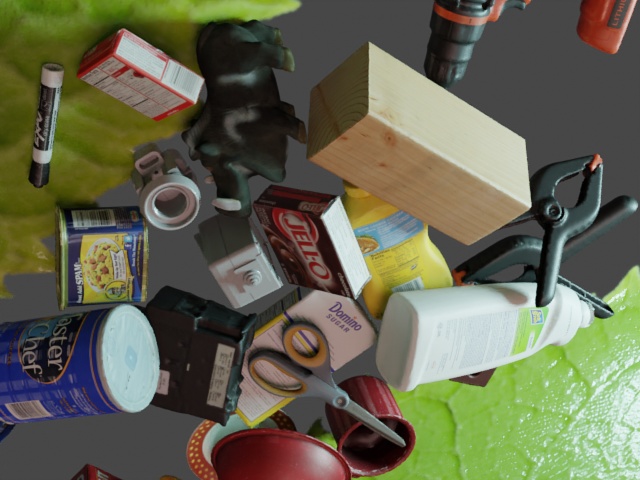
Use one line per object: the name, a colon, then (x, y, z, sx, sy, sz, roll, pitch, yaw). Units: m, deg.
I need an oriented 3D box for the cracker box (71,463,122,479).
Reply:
cracker box: (-0.238, 0.373, 1.251, 0.164, 0.072, 0.213, -45, 122, 13)

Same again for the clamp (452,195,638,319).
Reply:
clamp: (0.252, 0.023, 1.184, 0.209, 0.036, 0.165, -1, 123, -15)

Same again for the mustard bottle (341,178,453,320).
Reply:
mustard bottle: (0.066, -0.008, 1.096, 0.096, 0.058, 0.191, -22, 126, 4)

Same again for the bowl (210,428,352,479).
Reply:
bowl: (-0.047, 0.275, 1.186, 0.162, 0.055, 0.162, 6, 139, 5)

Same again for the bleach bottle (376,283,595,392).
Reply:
bleach bottle: (0.186, 0.096, 1.138, 0.250, 0.068, 0.103, -3, 116, -28)

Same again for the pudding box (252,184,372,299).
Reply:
pudding box: (-0.007, 0.001, 1.062, 0.039, 0.090, 0.113, -50, 134, -29)

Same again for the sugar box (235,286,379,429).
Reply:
sugar box: (-0.033, 0.116, 1.148, 0.176, 0.048, 0.093, -35, 110, 5)

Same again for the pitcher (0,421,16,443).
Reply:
pitcher: (-0.386, 0.136, 1.028, 0.145, 0.149, 0.243, 2, 120, 1)

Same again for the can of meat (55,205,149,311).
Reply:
can of meat: (-0.212, 0.016, 1.032, 0.083, 0.057, 0.102, -3, 123, -17)

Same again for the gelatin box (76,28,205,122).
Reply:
gelatin box: (-0.157, -0.143, 0.935, 0.089, 0.073, 0.030, 29, 66, -28)

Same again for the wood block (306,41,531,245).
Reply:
wood block: (0.096, -0.086, 1.018, 0.205, 0.091, 0.090, 26, 139, -29)

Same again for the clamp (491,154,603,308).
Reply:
clamp: (0.242, -0.015, 1.116, 0.171, 0.039, 0.120, -39, 91, -7)

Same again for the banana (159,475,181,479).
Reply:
banana: (-0.112, 0.320, 1.271, 0.197, 0.037, 0.070, 19, 121, -25)

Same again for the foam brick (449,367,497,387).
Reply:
foam brick: (0.177, 0.119, 1.216, 0.052, 0.051, 0.078, 14, 117, -24)

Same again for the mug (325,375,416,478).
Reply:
mug: (0.050, 0.219, 1.226, 0.093, 0.081, 0.117, 5, 120, -19)

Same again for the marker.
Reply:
marker: (-0.249, -0.101, 0.967, 0.020, 0.020, 0.121, 5, 121, -19)

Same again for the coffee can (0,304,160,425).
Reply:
coffee can: (-0.242, 0.122, 1.034, 0.140, 0.102, 0.103, -9, 129, 21)

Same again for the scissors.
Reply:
scissors: (0.022, 0.150, 1.133, 0.201, 0.016, 0.096, 22, 106, -15)

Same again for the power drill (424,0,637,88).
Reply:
power drill: (0.197, -0.221, 0.995, 0.187, 0.057, 0.185, 2, 125, -18)
